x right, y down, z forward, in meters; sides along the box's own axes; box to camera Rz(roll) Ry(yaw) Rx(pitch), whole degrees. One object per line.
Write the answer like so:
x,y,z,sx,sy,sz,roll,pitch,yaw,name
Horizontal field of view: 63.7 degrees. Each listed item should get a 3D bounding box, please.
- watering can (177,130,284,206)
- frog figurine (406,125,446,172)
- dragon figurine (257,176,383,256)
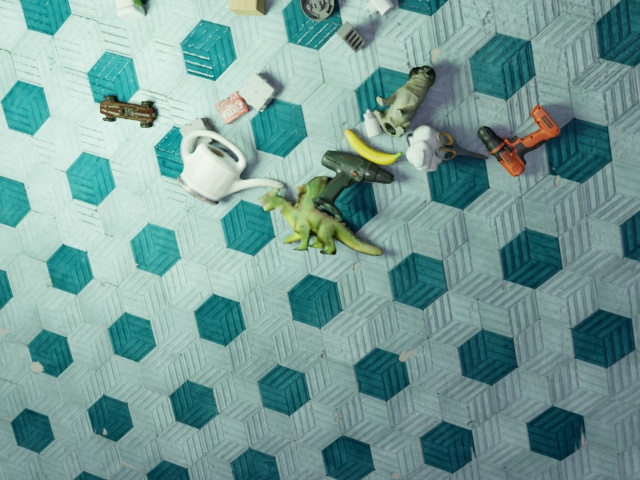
-0.307,-0.202,1.655,0.346,0.106,0.221,35,110,-12,watering can
0.311,-0.267,1.506,0.122,0.161,0.136,-4,100,8,frog figurine
0.005,-0.082,1.631,0.410,0.122,0.242,5,93,0,dragon figurine
